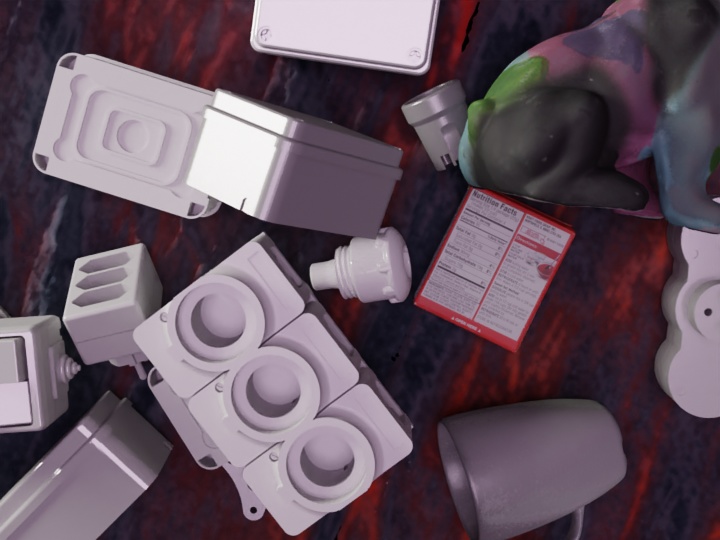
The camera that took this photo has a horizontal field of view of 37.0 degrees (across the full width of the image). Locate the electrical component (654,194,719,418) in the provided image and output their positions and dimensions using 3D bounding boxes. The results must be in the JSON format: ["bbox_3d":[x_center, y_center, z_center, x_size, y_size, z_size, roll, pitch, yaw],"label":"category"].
[{"bbox_3d":[0.221,0.024,0.665,0.052,0.073,0.138,3,97,1],"label":"electrical component"}]

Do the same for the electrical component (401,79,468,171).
[{"bbox_3d":[0.053,-0.090,0.674,0.040,0.040,0.046,-26,102,5],"label":"electrical component"}]

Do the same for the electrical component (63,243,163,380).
[{"bbox_3d":[-0.150,0.035,0.686,0.047,0.065,0.076,-13,125,3],"label":"electrical component"}]

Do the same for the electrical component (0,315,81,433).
[{"bbox_3d":[-0.216,0.063,0.638,0.096,0.061,0.061,-4,96,1],"label":"electrical component"}]

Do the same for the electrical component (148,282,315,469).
[{"bbox_3d":[-0.068,0.065,0.687,0.113,0.057,0.078,-30,95,5],"label":"electrical component"}]

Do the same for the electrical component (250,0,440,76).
[{"bbox_3d":[-0.004,-0.179,0.655,0.109,0.056,0.108,8,97,1],"label":"electrical component"}]

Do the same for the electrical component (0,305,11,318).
[{"bbox_3d":[-0.256,0.073,0.697,0.089,0.050,0.055,-40,94,5],"label":"electrical component"}]

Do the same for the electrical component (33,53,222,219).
[{"bbox_3d":[-0.135,-0.083,0.670,0.113,0.057,0.078,17,97,-1],"label":"electrical component"}]

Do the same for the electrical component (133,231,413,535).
[{"bbox_3d":[-0.048,0.065,0.625,0.089,0.061,0.150,-37,94,6],"label":"electrical component"}]

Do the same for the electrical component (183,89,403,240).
[{"bbox_3d":[-0.037,-0.061,0.635,0.078,0.113,0.057,26,101,35],"label":"electrical component"}]

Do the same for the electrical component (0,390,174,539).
[{"bbox_3d":[-0.182,0.140,0.690,0.057,0.078,0.113,44,96,-6],"label":"electrical component"}]

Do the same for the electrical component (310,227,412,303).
[{"bbox_3d":[0.000,0.000,0.684,0.062,0.048,0.048,-9,97,12],"label":"electrical component"}]
